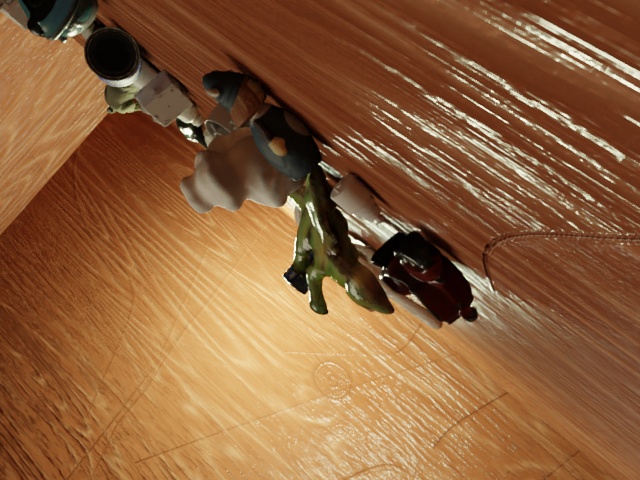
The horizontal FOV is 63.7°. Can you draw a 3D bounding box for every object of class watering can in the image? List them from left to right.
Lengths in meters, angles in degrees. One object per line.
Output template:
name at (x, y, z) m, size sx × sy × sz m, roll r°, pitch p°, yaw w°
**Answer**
watering can at (0.138, 0.099, 1.256) m, size 0.349 × 0.104 × 0.223 m, roll 39°, pitch -2°, yaw 7°

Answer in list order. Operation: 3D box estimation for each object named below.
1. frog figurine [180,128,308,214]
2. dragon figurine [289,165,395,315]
frog figurine at (-0.099, -0.089, 0.692) m, size 0.138 × 0.160 × 0.122 m, roll 39°, pitch -3°, yaw 9°
dragon figurine at (0.002, -0.041, 0.813) m, size 0.123 × 0.418 × 0.237 m, roll -19°, pitch -33°, yaw -13°
